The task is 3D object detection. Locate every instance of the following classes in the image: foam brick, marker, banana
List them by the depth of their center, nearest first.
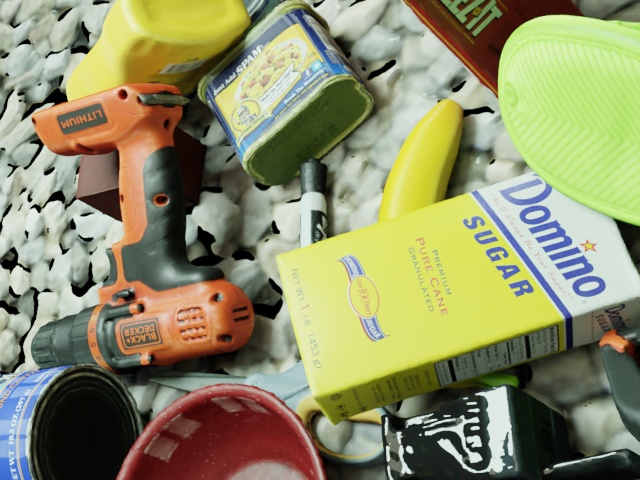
[{"bbox_3d":[0.066,0.007,0.629,0.069,0.037,0.198,-11,63,6],"label":"banana"},{"bbox_3d":[-0.005,0.001,0.690,0.020,0.020,0.121,-15,61,30],"label":"marker"},{"bbox_3d":[-0.133,-0.051,0.788,0.078,0.051,0.053,-10,64,33],"label":"foam brick"}]

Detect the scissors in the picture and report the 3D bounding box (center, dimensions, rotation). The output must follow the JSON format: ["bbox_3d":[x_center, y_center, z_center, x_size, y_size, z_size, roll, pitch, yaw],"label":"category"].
[{"bbox_3d":[-0.024,0.079,0.670,0.202,0.016,0.096,20,80,40],"label":"scissors"}]

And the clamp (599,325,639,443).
[{"bbox_3d":[0.180,0.075,0.465,0.120,0.039,0.172,-41,18,-23],"label":"clamp"}]

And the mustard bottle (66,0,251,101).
[{"bbox_3d":[-0.133,-0.121,0.783,0.192,0.096,0.058,-37,75,52],"label":"mustard bottle"}]

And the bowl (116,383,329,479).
[{"bbox_3d":[-0.048,0.167,0.618,0.162,0.055,0.162,-14,63,30],"label":"bowl"}]

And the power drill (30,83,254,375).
[{"bbox_3d":[-0.139,-0.002,0.723,0.185,0.057,0.187,-12,91,30],"label":"power drill"}]

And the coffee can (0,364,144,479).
[{"bbox_3d":[-0.204,0.140,0.715,0.141,0.102,0.103,-10,63,32],"label":"coffee can"}]

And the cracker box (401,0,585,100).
[{"bbox_3d":[0.055,-0.181,0.638,0.072,0.164,0.214,-46,50,12],"label":"cracker box"}]

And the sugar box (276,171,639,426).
[{"bbox_3d":[0.073,0.026,0.568,0.176,0.048,0.093,-20,57,5],"label":"sugar box"}]

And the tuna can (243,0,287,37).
[{"bbox_3d":[-0.059,-0.182,0.808,0.086,0.033,0.086,-16,60,30],"label":"tuna can"}]

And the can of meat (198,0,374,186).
[{"bbox_3d":[-0.023,-0.098,0.728,0.102,0.057,0.084,-40,53,14],"label":"can of meat"}]
